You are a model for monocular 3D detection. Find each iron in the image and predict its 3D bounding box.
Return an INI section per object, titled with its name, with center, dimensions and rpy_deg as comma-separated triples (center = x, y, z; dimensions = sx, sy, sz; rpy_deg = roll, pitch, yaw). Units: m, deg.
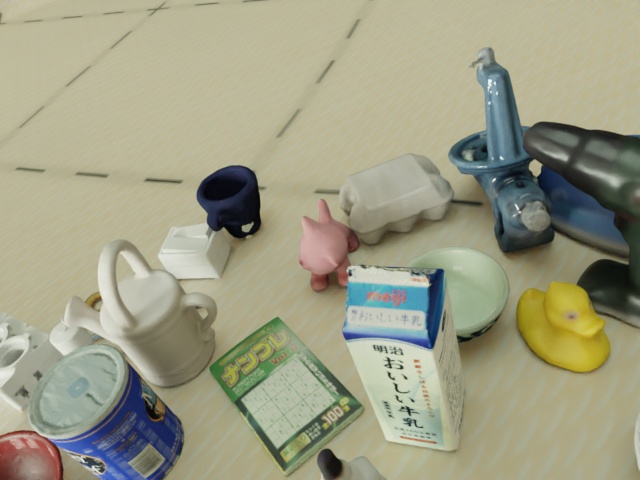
[iron]
center = 0.356, -0.067, 0.659
dimensions = 0.257, 0.142, 0.119
rpy_deg = 16, 54, 32

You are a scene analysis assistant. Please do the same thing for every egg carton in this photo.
[egg carton]
center = 0.103, -0.059, 0.796
dimensions = 0.150, 0.069, 0.107
rpy_deg = -22, 43, -2

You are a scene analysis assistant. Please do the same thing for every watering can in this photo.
[watering can]
center = -0.213, 0.084, 0.675
dimensions = 0.173, 0.194, 0.100
rpy_deg = -24, 43, -5

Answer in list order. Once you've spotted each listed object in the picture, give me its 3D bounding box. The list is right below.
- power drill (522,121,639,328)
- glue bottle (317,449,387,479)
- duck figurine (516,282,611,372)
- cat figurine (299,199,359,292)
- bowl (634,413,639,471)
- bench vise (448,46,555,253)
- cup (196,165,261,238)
[power drill]
center = 0.311, -0.010, 0.569
dimensions = 0.228, 0.209, 0.076
rpy_deg = 21, 56, 35
[glue bottle]
center = 0.026, 0.214, 0.473
dimensions = 0.078, 0.173, 0.037
rpy_deg = -37, 46, -17
[duck figurine]
center = 0.251, 0.076, 0.594
dimensions = 0.077, 0.086, 0.104
rpy_deg = -33, 45, -13
[cat figurine]
center = 0.007, 0.003, 0.734
dimensions = 0.067, 0.118, 0.127
rpy_deg = -9, 44, 12
[bowl]
center = 0.340, 0.189, 0.456
dimensions = 0.167, 0.075, 0.167
rpy_deg = -10, 44, 10
[bench vise]
center = 0.234, -0.109, 0.688
dimensions = 0.121, 0.220, 0.206
rpy_deg = -27, 44, -8
[cup]
center = -0.127, -0.039, 0.841
dimensions = 0.091, 0.095, 0.118
rpy_deg = -2, 46, 18
